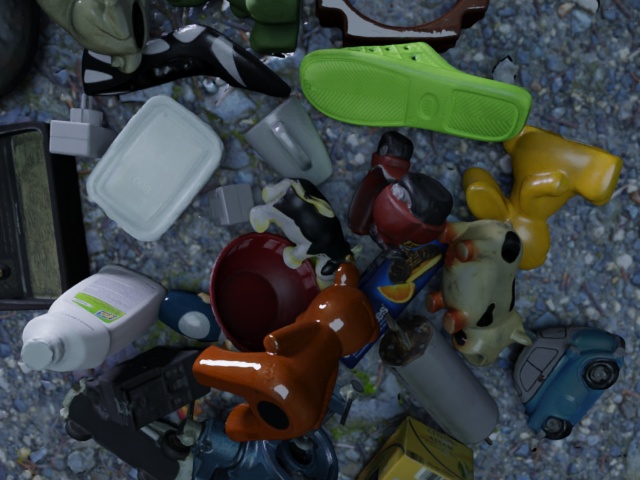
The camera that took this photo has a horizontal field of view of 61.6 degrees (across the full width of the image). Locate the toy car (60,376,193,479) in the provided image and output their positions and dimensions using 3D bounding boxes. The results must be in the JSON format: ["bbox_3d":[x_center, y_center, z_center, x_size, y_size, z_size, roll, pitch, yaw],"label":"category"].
[{"bbox_3d":[-0.252,0.257,0.715,0.202,0.056,0.073,35,101,-1],"label":"toy car"}]

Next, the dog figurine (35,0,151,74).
[{"bbox_3d":[-0.288,-0.265,0.563,0.191,0.121,0.172,-2,99,-1],"label":"dog figurine"}]

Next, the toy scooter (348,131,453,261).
[{"bbox_3d":[0.082,-0.036,0.639,0.075,0.184,0.135,18,121,-23],"label":"toy scooter"}]

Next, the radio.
[{"bbox_3d":[-0.378,-0.028,0.680,0.131,0.073,0.229,-5,95,1],"label":"radio"}]

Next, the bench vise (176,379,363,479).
[{"bbox_3d":[-0.049,0.240,0.666,0.223,0.129,0.240,38,113,-10],"label":"bench vise"}]

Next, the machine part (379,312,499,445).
[{"bbox_3d":[0.148,0.173,0.661,0.079,0.079,0.243,-39,113,4],"label":"machine part"}]

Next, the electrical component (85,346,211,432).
[{"bbox_3d":[-0.203,0.174,0.666,0.115,0.134,0.058,-5,101,45],"label":"electrical component"}]

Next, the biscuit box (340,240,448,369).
[{"bbox_3d":[0.080,0.067,0.687,0.063,0.059,0.202,39,95,-3],"label":"biscuit box"}]

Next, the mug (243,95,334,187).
[{"bbox_3d":[-0.029,-0.111,0.654,0.081,0.110,0.107,-40,107,-2],"label":"mug"}]

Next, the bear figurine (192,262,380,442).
[{"bbox_3d":[-0.021,0.117,0.591,0.132,0.196,0.120,-7,119,32],"label":"bear figurine"}]

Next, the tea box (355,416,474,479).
[{"bbox_3d":[0.108,0.315,0.677,0.098,0.068,0.169,29,120,-1],"label":"tea box"}]

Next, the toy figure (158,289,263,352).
[{"bbox_3d":[-0.131,0.113,0.699,0.154,0.058,0.064,22,134,-3],"label":"toy figure"}]

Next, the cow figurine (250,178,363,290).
[{"bbox_3d":[0.000,-0.003,0.654,0.098,0.068,0.167,-18,122,44],"label":"cow figurine"}]

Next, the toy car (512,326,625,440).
[{"bbox_3d":[0.300,0.165,0.680,0.103,0.109,0.161,38,107,20],"label":"toy car"}]

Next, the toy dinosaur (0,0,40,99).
[{"bbox_3d":[-0.407,-0.258,0.644,0.192,0.131,0.404,14,102,0],"label":"toy dinosaur"}]

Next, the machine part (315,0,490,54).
[{"bbox_3d":[0.095,-0.328,0.638,0.202,0.087,0.200,0,96,-1],"label":"machine part"}]

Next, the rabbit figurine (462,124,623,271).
[{"bbox_3d":[0.255,-0.045,0.651,0.162,0.122,0.173,14,114,2],"label":"rabbit figurine"}]

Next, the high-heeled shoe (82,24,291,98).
[{"bbox_3d":[-0.171,-0.193,0.660,0.249,0.086,0.145,30,98,3],"label":"high-heeled shoe"}]

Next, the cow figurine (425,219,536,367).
[{"bbox_3d":[0.199,0.067,0.647,0.127,0.086,0.194,-8,116,-14],"label":"cow figurine"}]

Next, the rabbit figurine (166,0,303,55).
[{"bbox_3d":[-0.102,-0.315,0.624,0.170,0.121,0.159,7,89,-2],"label":"rabbit figurine"}]
